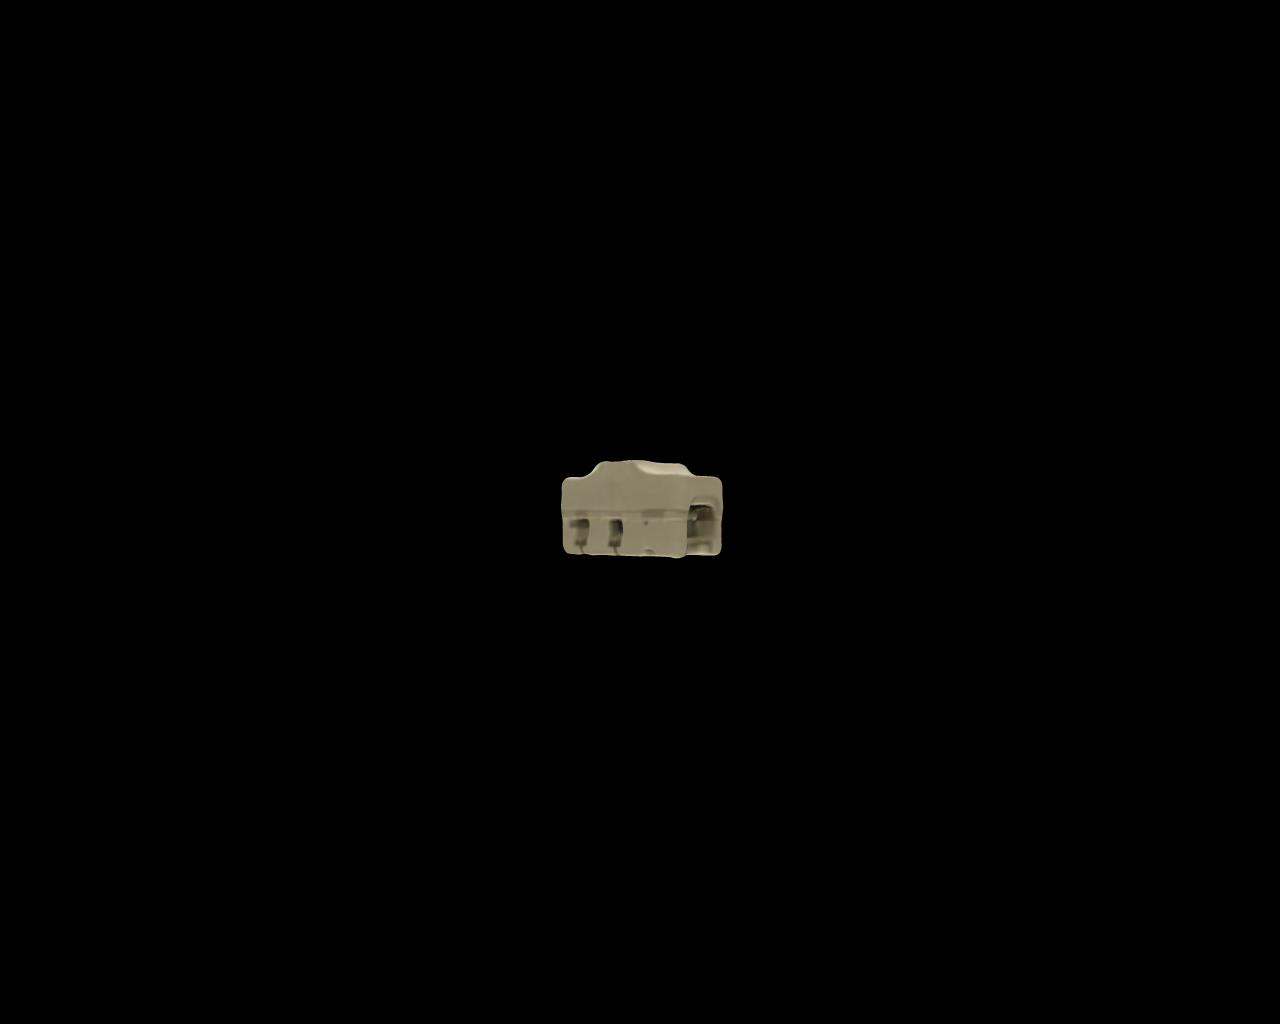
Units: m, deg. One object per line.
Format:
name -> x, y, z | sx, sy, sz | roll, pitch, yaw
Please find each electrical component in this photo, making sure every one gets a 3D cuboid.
electrical component -> 0.001, -0.003, 0.650 | 0.089, 0.055, 0.050 | 0, 0, 37
